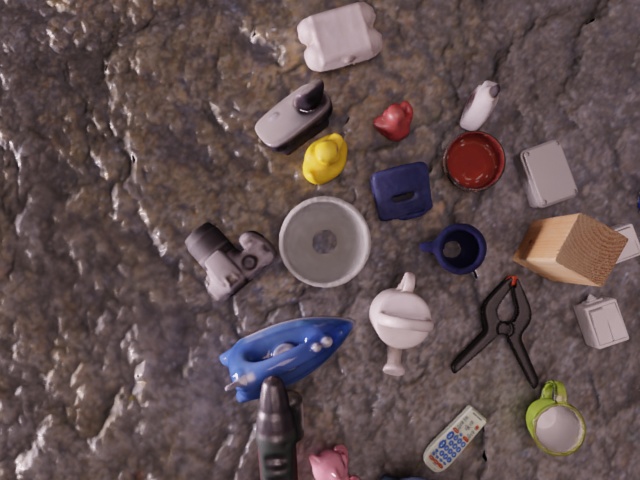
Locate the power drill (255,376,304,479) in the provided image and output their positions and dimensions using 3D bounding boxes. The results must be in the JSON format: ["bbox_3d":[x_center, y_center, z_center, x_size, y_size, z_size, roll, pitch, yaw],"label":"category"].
[{"bbox_3d":[-0.070,0.332,0.994,0.075,0.208,0.230,-4,89,1],"label":"power drill"}]

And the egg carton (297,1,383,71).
[{"bbox_3d":[0.038,-0.379,1.074,0.150,0.069,0.107,-17,89,0],"label":"egg carton"}]

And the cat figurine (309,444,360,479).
[{"bbox_3d":[0.028,0.429,1.037,0.067,0.117,0.128,-25,89,0],"label":"cat figurine"}]

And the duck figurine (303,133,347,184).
[{"bbox_3d":[0.010,-0.154,1.062,0.077,0.086,0.104,36,89,1],"label":"duck figurine"}]

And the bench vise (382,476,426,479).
[{"bbox_3d":[0.206,0.475,0.984,0.207,0.219,0.121,-4,89,0],"label":"bench vise"}]

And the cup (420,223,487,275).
[{"bbox_3d":[0.237,0.016,1.054,0.117,0.095,0.092,2,89,1],"label":"cup"}]

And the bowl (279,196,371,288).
[{"bbox_3d":[0.010,0.004,1.065,0.167,0.074,0.167,0,89,0],"label":"bowl"}]

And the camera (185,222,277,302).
[{"bbox_3d":[-0.172,0.024,1.053,0.143,0.101,0.137,-42,89,0],"label":"camera"}]

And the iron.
[{"bbox_3d":[-0.053,0.207,1.029,0.258,0.141,0.119,-25,89,0],"label":"iron"}]

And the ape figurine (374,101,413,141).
[{"bbox_3d":[0.139,-0.226,1.060,0.078,0.092,0.076,-11,89,0],"label":"ape figurine"}]

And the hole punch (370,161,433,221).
[{"bbox_3d":[0.153,-0.087,1.058,0.108,0.091,0.101,-14,89,0],"label":"hole punch"}]

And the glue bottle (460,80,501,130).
[{"bbox_3d":[0.292,-0.248,1.019,0.037,0.173,0.078,17,89,1],"label":"glue bottle"}]

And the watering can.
[{"bbox_3d":[0.145,0.147,1.003,0.101,0.194,0.173,-11,89,0],"label":"watering can"}]

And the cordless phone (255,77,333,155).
[{"bbox_3d":[-0.049,-0.229,1.014,0.147,0.185,0.094,-41,89,0],"label":"cordless phone"}]
